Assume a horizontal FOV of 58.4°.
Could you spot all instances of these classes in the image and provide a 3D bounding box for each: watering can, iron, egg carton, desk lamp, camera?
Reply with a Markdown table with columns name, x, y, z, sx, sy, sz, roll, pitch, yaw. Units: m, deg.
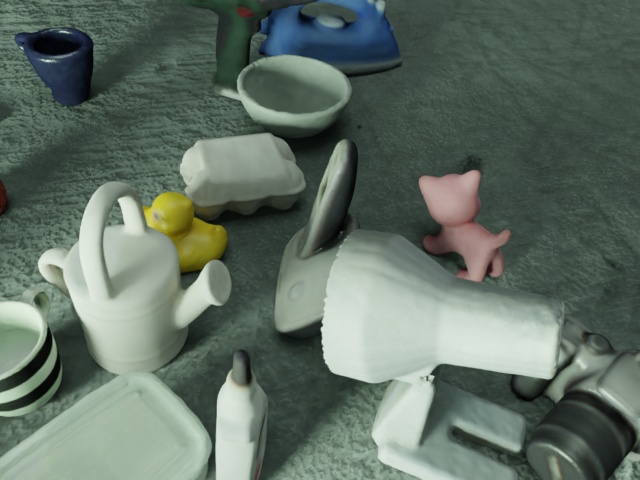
| name | x | y | z | sx | sy | sz | roll | pitch | yaw |
| --- | --- | --- | --- | --- | --- | --- | --- | --- | --- |
| watering can | -0.170 | 0.031 | 0.525 | 0.173 | 0.194 | 0.100 | -5 | 47 | -12 |
| iron | 0.026 | -0.368 | 0.969 | 0.258 | 0.141 | 0.118 | 0 | 47 | -8 |
| egg carton | -0.099 | -0.082 | 0.729 | 0.150 | 0.069 | 0.107 | -10 | 49 | -17 |
| desk lamp | 0.099 | 0.103 | 0.479 | 0.203 | 0.213 | 0.118 | 20 | 47 | 11 |
| camera | 0.242 | 0.153 | 0.528 | 0.137 | 0.101 | 0.142 | -31 | 57 | -31 |

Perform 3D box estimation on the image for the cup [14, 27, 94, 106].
| name | x | y | z | sx | sy | sz | roll | pitch | yaw |
| --- | --- | --- | --- | --- | --- | --- | --- | --- | --- |
| cup | -0.383 | -0.250 | 0.834 | 0.117 | 0.095 | 0.092 | 16 | 47 | 8 |

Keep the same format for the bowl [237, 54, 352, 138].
| name | x | y | z | sx | sy | sz | roll | pitch | yaw |
| --- | --- | --- | --- | --- | --- | --- | --- | --- | --- |
| bowl | -0.039 | -0.201 | 0.848 | 0.167 | 0.075 | 0.167 | 4 | 46 | -4 |

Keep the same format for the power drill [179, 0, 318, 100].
| name | x | y | z | sx | sy | sz | roll | pitch | yaw |
| --- | --- | --- | --- | --- | --- | --- | --- | --- | --- |
| power drill | -0.106 | -0.315 | 0.854 | 0.229 | 0.208 | 0.076 | 19 | 47 | 11 |

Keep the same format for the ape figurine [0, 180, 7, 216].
| name | x | y | z | sx | sy | sz | roll | pitch | yaw |
| --- | --- | --- | --- | --- | --- | --- | --- | --- | --- |
| ape figurine | -0.402 | -0.062 | 0.654 | 0.077 | 0.092 | 0.076 | 25 | 48 | 16 |

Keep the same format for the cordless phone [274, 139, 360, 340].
| name | x | y | z | sx | sy | sz | roll | pitch | yaw |
| --- | --- | --- | --- | --- | --- | --- | --- | --- | --- |
| cordless phone | 0.005 | 0.002 | 0.583 | 0.094 | 0.185 | 0.147 | 4 | 46 | -3 |

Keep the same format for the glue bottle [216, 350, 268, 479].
| name | x | y | z | sx | sy | sz | roll | pitch | yaw |
| --- | --- | --- | --- | --- | --- | --- | --- | --- | --- |
| glue bottle | -0.062 | 0.139 | 0.451 | 0.037 | 0.173 | 0.078 | 6 | 46 | -1 |

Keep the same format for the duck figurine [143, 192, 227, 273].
| name | x | y | z | sx | sy | sz | roll | pitch | yaw |
| --- | --- | --- | --- | --- | --- | --- | --- | --- | --- |
| duck figurine | -0.158 | -0.015 | 0.646 | 0.104 | 0.086 | 0.077 | 3 | 46 | -5 |

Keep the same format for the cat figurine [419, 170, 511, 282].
| name | x | y | z | sx | sy | sz | roll | pitch | yaw |
| --- | --- | --- | --- | --- | --- | --- | --- | --- | --- |
| cat figurine | 0.171 | -0.025 | 0.678 | 0.067 | 0.118 | 0.127 | -26 | 55 | -28 |
